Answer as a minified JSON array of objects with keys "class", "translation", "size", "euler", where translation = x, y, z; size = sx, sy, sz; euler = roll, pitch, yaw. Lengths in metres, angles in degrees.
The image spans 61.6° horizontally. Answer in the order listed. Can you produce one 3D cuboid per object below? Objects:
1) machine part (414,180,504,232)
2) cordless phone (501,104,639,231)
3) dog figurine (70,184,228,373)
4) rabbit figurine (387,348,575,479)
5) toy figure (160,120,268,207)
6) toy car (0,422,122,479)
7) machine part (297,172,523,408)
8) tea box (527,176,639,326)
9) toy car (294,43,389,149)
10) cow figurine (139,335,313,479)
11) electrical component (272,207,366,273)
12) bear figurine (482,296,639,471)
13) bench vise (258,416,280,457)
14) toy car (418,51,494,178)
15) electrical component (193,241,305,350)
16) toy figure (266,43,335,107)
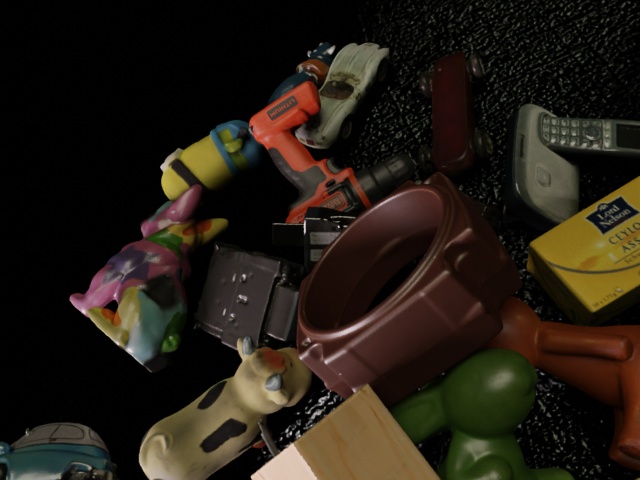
[{"class":"machine part","translation":[0.150,-0.034,0.641],"size":[0.084,0.039,0.139],"euler":[-50,40,-14]},{"class":"cordless phone","translation":[0.303,-0.077,0.605],"size":[0.184,0.088,0.146],"euler":[5,62,16]},{"class":"dog figurine","translation":[-0.192,0.036,0.681],"size":[0.192,0.108,0.219],"euler":[20,64,42]},{"class":"rabbit figurine","translation":[0.141,0.171,0.467],"size":[0.159,0.121,0.170],"euler":[5,99,44]},{"class":"toy figure","translation":[-0.146,-0.114,0.777],"size":[0.180,0.082,0.089],"euler":[-27,53,-1]},{"class":"toy car","translation":[-0.294,0.254,0.595],"size":[0.162,0.109,0.103],"euler":[-9,40,3]},{"class":"machine part","translation":[0.072,0.040,0.516],"size":[0.201,0.087,0.201],"euler":[-39,23,18]},{"class":"tea box","translation":[0.316,0.008,0.556],"size":[0.170,0.068,0.098],"euler":[-32,56,-1]},{"class":"toy car","translation":[0.034,-0.218,0.792],"size":[0.074,0.056,0.201],"euler":[20,69,27]},{"class":"cow figurine","translation":[-0.094,0.176,0.553],"size":[0.195,0.127,0.086],"euler":[-33,59,-16]},{"class":"electrical component","translation":[-0.001,-0.002,0.646],"size":[0.119,0.074,0.048],"euler":[4,21,3]},{"class":"bear figurine","translation":[0.212,0.119,0.495],"size":[0.196,0.120,0.132],"euler":[7,66,24]},{"class":"bench vise","translation":[-0.083,0.304,0.466],"size":[0.241,0.128,0.224],"euler":[-24,37,12]},{"class":"toy car","translation":[0.179,-0.168,0.716],"size":[0.089,0.053,0.202],"euler":[-16,53,33]},{"class":"electrical component","translation":[-0.076,0.071,0.629],"size":[0.134,0.058,0.114],"euler":[13,90,31]},{"class":"toy figure","translation":[-0.023,-0.242,0.826],"size":[0.064,0.057,0.154],"euler":[27,67,23]}]
